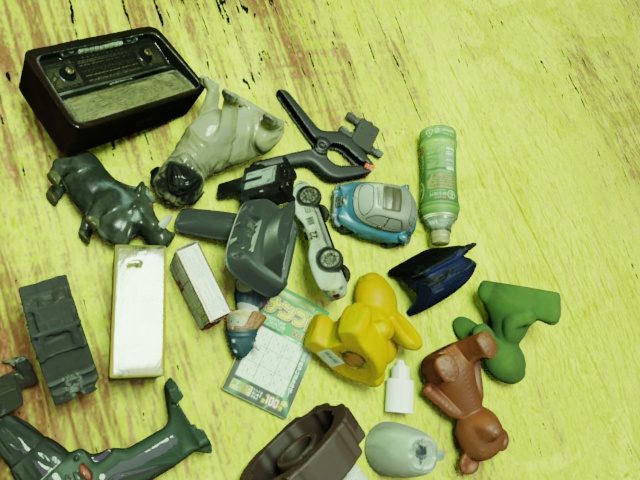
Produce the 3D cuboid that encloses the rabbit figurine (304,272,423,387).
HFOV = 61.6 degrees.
[{"bbox_3d":[0.083,0.127,0.833,0.162,0.122,0.173,37,43,-14],"label":"rabbit figurine"}]

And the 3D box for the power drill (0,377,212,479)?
[{"bbox_3d":[-0.255,0.262,0.670,0.207,0.086,0.232,-33,90,-31],"label":"power drill"}]

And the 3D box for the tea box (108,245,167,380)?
[{"bbox_3d":[-0.243,0.098,0.714,0.068,0.098,0.169,2,75,-22],"label":"tea box"}]

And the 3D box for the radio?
[{"bbox_3d":[-0.294,-0.221,0.771,0.131,0.073,0.229,53,45,0],"label":"radio"}]

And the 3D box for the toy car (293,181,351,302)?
[{"bbox_3d":[-0.002,-0.003,0.837,0.056,0.073,0.202,-21,62,4],"label":"toy car"}]

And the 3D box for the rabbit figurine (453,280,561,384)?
[{"bbox_3d":[0.321,0.161,0.922,0.159,0.121,0.170,10,85,-16],"label":"rabbit figurine"}]

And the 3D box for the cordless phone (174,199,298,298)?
[{"bbox_3d":[-0.129,0.001,0.769,0.184,0.088,0.147,6,45,3],"label":"cordless phone"}]

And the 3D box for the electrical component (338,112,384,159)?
[{"bbox_3d":[0.080,-0.189,0.976,0.094,0.021,0.063,32,64,-11],"label":"electrical component"}]

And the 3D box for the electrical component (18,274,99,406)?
[{"bbox_3d":[-0.320,0.112,0.658,0.058,0.114,0.134,-16,38,-27],"label":"electrical component"}]

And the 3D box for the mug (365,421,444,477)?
[{"bbox_3d":[0.136,0.317,0.799,0.109,0.107,0.081,19,70,-14],"label":"mug"}]

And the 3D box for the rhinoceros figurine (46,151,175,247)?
[{"bbox_3d":[-0.292,-0.048,0.756,0.190,0.073,0.112,42,50,-2],"label":"rhinoceros figurine"}]

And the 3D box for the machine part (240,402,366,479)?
[{"bbox_3d":[-0.021,0.289,0.711,0.179,0.179,0.056,-38,93,-27],"label":"machine part"}]

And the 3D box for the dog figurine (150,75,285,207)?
[{"bbox_3d":[-0.151,-0.128,0.827,0.172,0.121,0.190,21,103,-35],"label":"dog figurine"}]

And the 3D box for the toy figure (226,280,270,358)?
[{"bbox_3d":[-0.105,0.095,0.793,0.057,0.064,0.154,30,59,-29],"label":"toy figure"}]

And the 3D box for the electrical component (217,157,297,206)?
[{"bbox_3d":[-0.098,-0.078,0.839,0.047,0.119,0.075,57,22,-43],"label":"electrical component"}]

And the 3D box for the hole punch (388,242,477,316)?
[{"bbox_3d":[0.195,0.067,0.899,0.142,0.116,0.092,-22,92,-26],"label":"hole punch"}]

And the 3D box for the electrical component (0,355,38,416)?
[{"bbox_3d":[-0.397,0.181,0.645,0.102,0.078,0.045,-21,107,-21],"label":"electrical component"}]

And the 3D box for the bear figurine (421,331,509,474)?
[{"bbox_3d":[0.241,0.261,0.850,0.120,0.132,0.196,-20,76,-21],"label":"bear figurine"}]

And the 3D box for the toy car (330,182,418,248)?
[{"bbox_3d":[0.104,-0.055,0.902,0.161,0.103,0.109,14,69,-20],"label":"toy car"}]
